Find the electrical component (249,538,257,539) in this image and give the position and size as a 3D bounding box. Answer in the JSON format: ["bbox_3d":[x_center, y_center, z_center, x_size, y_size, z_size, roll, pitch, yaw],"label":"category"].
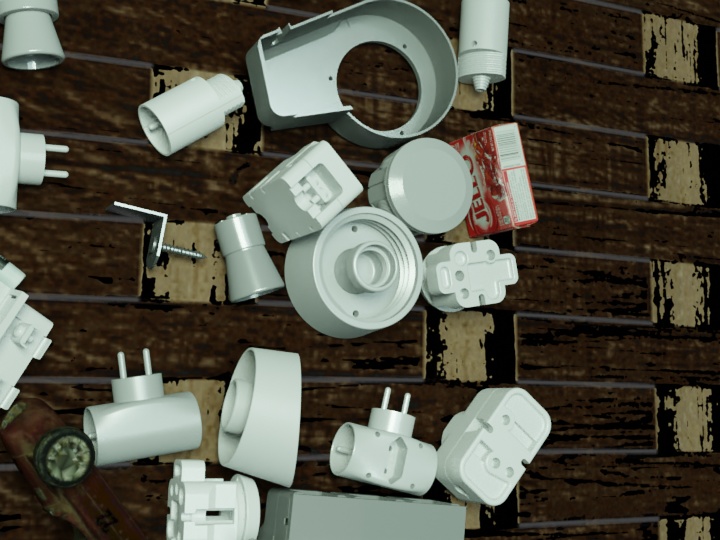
[{"bbox_3d":[-0.036,0.225,0.746,0.083,0.076,0.047,25,74,-21],"label":"electrical component"}]

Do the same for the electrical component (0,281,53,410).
[{"bbox_3d":[-0.269,0.069,0.728,0.063,0.079,0.121,45,66,-39],"label":"electrical component"}]

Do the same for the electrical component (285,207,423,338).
[{"bbox_3d":[0.000,0.000,0.870,0.108,0.060,0.108,3,82,-26],"label":"electrical component"}]

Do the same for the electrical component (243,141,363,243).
[{"bbox_3d":[-0.043,-0.062,0.841,0.056,0.089,0.050,-44,103,-23],"label":"electrical component"}]

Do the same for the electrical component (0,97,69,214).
[{"bbox_3d":[-0.248,-0.080,0.767,0.079,0.044,0.077,2,83,-26],"label":"electrical component"}]

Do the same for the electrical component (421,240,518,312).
[{"bbox_3d":[0.085,0.006,0.913,0.078,0.057,0.058,-8,87,-27],"label":"electrical component"}]

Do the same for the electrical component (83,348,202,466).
[{"bbox_3d":[-0.162,0.098,0.788,0.077,0.044,0.079,-6,87,-27],"label":"electrical component"}]

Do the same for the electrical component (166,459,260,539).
[{"bbox_3d":[-0.109,0.180,0.798,0.057,0.058,0.078,5,82,-23],"label":"electrical component"}]

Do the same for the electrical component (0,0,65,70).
[{"bbox_3d":[-0.241,-0.178,0.783,0.045,0.045,0.055,-7,86,-27],"label":"electrical component"}]

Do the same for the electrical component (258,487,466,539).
[{"bbox_3d":[0.000,0.222,0.843,0.150,0.062,0.089,10,80,-25],"label":"electrical component"}]

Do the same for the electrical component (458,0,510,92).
[{"bbox_3d":[0.110,-0.199,0.957,0.043,0.043,0.081,8,80,-25],"label":"electrical component"}]

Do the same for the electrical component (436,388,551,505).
[{"bbox_3d":[0.108,0.147,0.906,0.054,0.059,0.095,45,67,-15],"label":"electrical component"}]

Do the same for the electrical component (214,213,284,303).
[{"bbox_3d":[-0.089,-0.012,0.840,0.044,0.044,0.065,-16,86,-27],"label":"electrical component"}]

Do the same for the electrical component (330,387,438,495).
[{"bbox_3d":[0.023,0.136,0.875,0.077,0.043,0.079,19,75,-23],"label":"electrical component"}]

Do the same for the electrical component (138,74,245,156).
[{"bbox_3d":[-0.126,-0.126,0.834,0.081,0.043,0.043,-34,99,-26],"label":"electrical component"}]

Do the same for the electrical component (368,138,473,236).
[{"bbox_3d":[0.050,-0.068,0.909,0.080,0.051,0.080,3,82,-26],"label":"electrical component"}]

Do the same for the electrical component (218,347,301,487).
[{"bbox_3d":[-0.068,0.108,0.806,0.064,0.099,0.099,15,77,-17],"label":"electrical component"}]
